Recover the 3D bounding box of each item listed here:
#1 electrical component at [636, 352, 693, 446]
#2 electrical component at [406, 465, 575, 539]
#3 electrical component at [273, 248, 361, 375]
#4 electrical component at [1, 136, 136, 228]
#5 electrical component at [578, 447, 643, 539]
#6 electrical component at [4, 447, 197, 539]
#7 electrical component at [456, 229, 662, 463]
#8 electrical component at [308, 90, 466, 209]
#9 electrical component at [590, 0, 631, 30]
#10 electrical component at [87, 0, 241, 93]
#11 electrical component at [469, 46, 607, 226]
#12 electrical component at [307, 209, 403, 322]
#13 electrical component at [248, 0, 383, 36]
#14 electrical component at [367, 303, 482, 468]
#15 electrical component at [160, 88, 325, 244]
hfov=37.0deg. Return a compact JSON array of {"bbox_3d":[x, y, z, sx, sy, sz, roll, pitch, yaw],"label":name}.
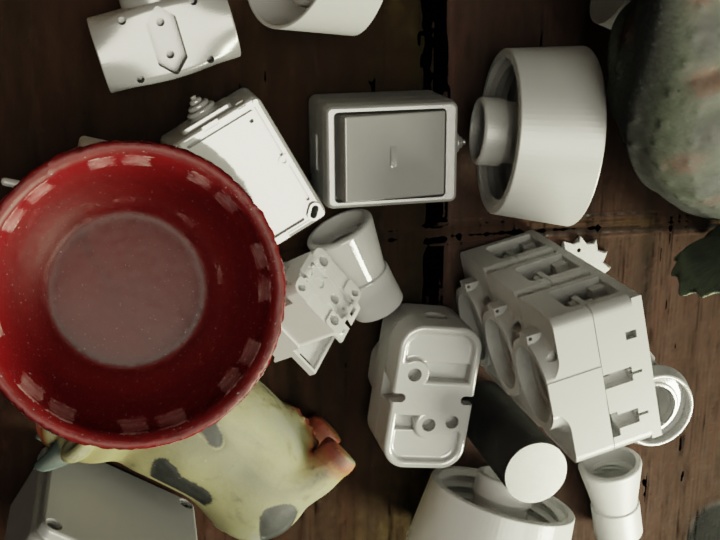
[{"bbox_3d":[0.192,0.086,0.741,0.058,0.057,0.078,-42,111,1],"label":"electrical component"},{"bbox_3d":[0.090,0.166,0.716,0.108,0.108,0.060,13,97,-17],"label":"electrical component"},{"bbox_3d":[-0.038,0.020,0.656,0.064,0.042,0.081,-23,119,41],"label":"electrical component"},{"bbox_3d":[-0.170,-0.034,0.621,0.076,0.047,0.083,11,103,-17],"label":"electrical component"},{"bbox_3d":[0.183,0.164,0.771,0.044,0.044,0.065,-16,114,-9],"label":"electrical component"},{"bbox_3d":[-0.157,0.169,0.653,0.109,0.108,0.056,30,100,-20],"label":"electrical component"},{"bbox_3d":[0.114,0.042,0.658,0.062,0.150,0.089,-17,109,-10],"label":"electrical component"},{"bbox_3d":[0.021,-0.073,0.649,0.096,0.061,0.061,-4,107,-12],"label":"electrical component"},{"bbox_3d":[0.171,-0.214,0.648,0.074,0.052,0.138,18,101,-17],"label":"electrical component"},{"bbox_3d":[-0.115,-0.148,0.602,0.077,0.043,0.079,-18,110,-8],"label":"electrical component"},{"bbox_3d":[0.099,-0.081,0.644,0.060,0.108,0.108,3,106,-8],"label":"electrical component"},{"bbox_3d":[0.000,0.000,0.677,0.044,0.044,0.065,-29,116,-4],"label":"electrical component"},{"bbox_3d":[-0.020,-0.178,0.591,0.064,0.099,0.099,7,105,-22],"label":"electrical component"},{"bbox_3d":[0.039,0.072,0.698,0.054,0.059,0.095,4,105,-15],"label":"electrical component"},{"bbox_3d":[-0.073,-0.062,0.629,0.062,0.061,0.096,-32,111,-3],"label":"electrical component"}]
